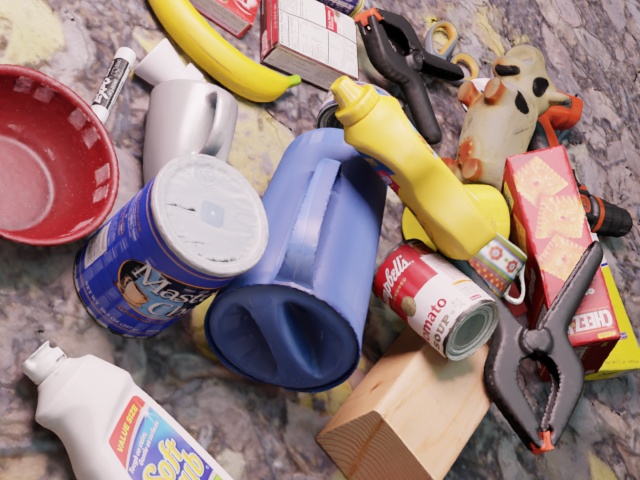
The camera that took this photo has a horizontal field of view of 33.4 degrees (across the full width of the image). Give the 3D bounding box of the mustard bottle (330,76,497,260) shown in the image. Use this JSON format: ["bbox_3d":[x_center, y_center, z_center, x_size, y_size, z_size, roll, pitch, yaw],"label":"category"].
[{"bbox_3d":[0.076,-0.069,0.943,0.191,0.058,0.096,48,3,-21],"label":"mustard bottle"}]

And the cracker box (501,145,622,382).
[{"bbox_3d":[0.249,0.030,1.145,0.072,0.164,0.214,-11,70,2],"label":"cracker box"}]

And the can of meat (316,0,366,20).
[{"bbox_3d":[0.001,-0.302,1.209,0.083,0.058,0.102,16,55,-30],"label":"can of meat"}]

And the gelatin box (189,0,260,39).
[{"bbox_3d":[-0.104,-0.265,1.116,0.089,0.030,0.073,30,49,-23],"label":"gelatin box"}]

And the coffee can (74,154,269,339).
[{"bbox_3d":[-0.122,0.008,0.859,0.102,0.141,0.103,20,54,-30],"label":"coffee can"}]

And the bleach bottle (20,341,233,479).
[{"bbox_3d":[-0.134,0.181,0.804,0.251,0.068,0.102,47,45,-4],"label":"bleach bottle"}]

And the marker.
[{"bbox_3d":[-0.194,-0.129,0.967,0.020,0.020,0.121,32,49,-22],"label":"marker"}]

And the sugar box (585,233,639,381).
[{"bbox_3d":[0.313,0.076,1.256,0.093,0.048,0.176,2,65,-39],"label":"sugar box"}]

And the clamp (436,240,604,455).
[{"bbox_3d":[0.186,0.091,0.994,0.164,0.036,0.210,6,71,-6],"label":"clamp"}]

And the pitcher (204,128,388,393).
[{"bbox_3d":[-0.006,0.001,0.955,0.145,0.149,0.242,48,37,-27],"label":"pitcher"}]

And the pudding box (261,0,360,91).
[{"bbox_3d":[-0.011,-0.217,1.161,0.113,0.039,0.090,18,55,-30],"label":"pudding box"}]

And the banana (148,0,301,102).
[{"bbox_3d":[-0.106,-0.196,1.072,0.197,0.037,0.069,37,31,-19],"label":"banana"}]

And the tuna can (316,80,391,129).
[{"bbox_3d":[0.040,-0.122,1.113,0.086,0.086,0.033,37,48,-18],"label":"tuna can"}]

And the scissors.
[{"bbox_3d":[0.144,-0.190,1.292,0.096,0.016,0.201,39,49,-19],"label":"scissors"}]

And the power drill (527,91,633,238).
[{"bbox_3d":[0.313,-0.095,1.348,0.184,0.057,0.187,11,59,-35],"label":"power drill"}]

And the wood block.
[{"bbox_3d":[0.099,0.143,1.002,0.090,0.091,0.205,51,44,-5],"label":"wood block"}]

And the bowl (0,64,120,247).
[{"bbox_3d":[-0.245,-0.058,0.855,0.161,0.055,0.162,20,54,-30],"label":"bowl"}]

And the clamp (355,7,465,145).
[{"bbox_3d":[0.107,-0.206,1.227,0.171,0.039,0.120,53,42,-25],"label":"clamp"}]

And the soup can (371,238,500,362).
[{"bbox_3d":[0.104,0.054,0.963,0.068,0.069,0.102,-6,37,-42],"label":"soup can"}]

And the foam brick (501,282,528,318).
[{"bbox_3d":[0.172,0.073,1.133,0.078,0.053,0.051,-22,80,-44],"label":"foam brick"}]
